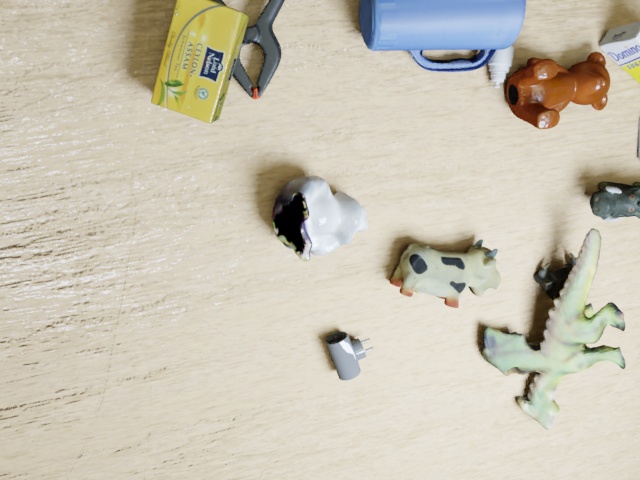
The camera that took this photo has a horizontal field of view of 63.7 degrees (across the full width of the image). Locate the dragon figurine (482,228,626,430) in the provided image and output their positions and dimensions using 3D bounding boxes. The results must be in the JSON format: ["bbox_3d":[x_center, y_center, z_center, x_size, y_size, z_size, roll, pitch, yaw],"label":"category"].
[{"bbox_3d":[0.431,0.185,0.985,0.243,0.124,0.404,-16,109,1],"label":"dragon figurine"}]

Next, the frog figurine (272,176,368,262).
[{"bbox_3d":[0.003,-0.044,0.874,0.161,0.122,0.137,-21,98,-44],"label":"frog figurine"}]
